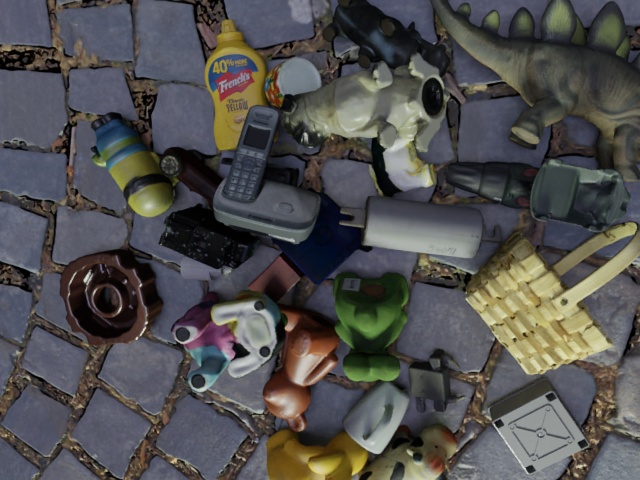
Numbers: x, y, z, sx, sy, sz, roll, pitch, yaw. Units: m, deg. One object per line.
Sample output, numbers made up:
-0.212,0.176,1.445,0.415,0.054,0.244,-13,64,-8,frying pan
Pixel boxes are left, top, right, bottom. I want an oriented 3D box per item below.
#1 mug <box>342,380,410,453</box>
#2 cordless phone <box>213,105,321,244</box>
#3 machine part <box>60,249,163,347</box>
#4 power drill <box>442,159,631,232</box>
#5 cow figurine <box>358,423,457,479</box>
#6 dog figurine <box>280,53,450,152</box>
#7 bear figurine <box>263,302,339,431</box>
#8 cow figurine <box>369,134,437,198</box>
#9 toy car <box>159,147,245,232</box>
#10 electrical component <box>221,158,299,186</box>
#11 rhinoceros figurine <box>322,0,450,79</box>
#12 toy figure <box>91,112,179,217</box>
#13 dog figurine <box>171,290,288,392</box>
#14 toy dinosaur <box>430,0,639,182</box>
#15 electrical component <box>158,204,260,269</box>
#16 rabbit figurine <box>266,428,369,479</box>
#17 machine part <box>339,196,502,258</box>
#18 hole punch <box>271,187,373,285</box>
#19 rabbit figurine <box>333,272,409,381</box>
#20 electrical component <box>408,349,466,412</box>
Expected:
0.096,0.279,0.869,0.081,0.109,0.107,35,91,8,mug
-0.062,-0.095,0.770,0.147,0.088,0.184,14,81,3,cordless phone
-0.367,0.100,0.943,0.180,0.056,0.179,2,100,11,machine part
0.287,-0.064,0.711,0.232,0.207,0.086,12,93,4,power drill
0.138,0.364,0.863,0.085,0.127,0.195,43,107,-3,cow figurine
0.059,-0.182,0.738,0.191,0.172,0.121,9,100,49,dog figurine
-0.052,0.210,0.873,0.120,0.132,0.195,37,103,39,bear figurine
0.109,-0.148,0.803,0.098,0.068,0.167,-15,96,21,cow figurine
-0.167,-0.076,0.855,0.202,0.089,0.053,39,105,0,toy car
-0.097,-0.098,0.845,0.119,0.075,0.047,8,101,5,electrical component
0.094,-0.281,0.762,0.190,0.112,0.073,37,122,14,rhinoceros figurine
-0.308,-0.119,0.872,0.082,0.089,0.180,-29,97,22,toy figure
-0.144,0.131,0.832,0.192,0.219,0.108,-22,98,-2,dog figurine
0.333,-0.217,0.732,0.471,0.105,0.198,23,97,-4,toy dinosaur
-0.168,-0.005,0.855,0.134,0.115,0.058,21,108,6,electrical component
0.002,0.366,0.890,0.173,0.162,0.122,-20,84,-4,rabbit figurine
0.150,-0.019,0.800,0.243,0.079,0.079,8,102,-1,machine part
-0.002,-0.003,0.840,0.116,0.092,0.142,-45,87,11,hole punch
0.084,0.154,0.834,0.121,0.159,0.170,-3,116,1,rabbit figurine
0.188,0.230,0.873,0.078,0.045,0.102,-7,98,41,electrical component
